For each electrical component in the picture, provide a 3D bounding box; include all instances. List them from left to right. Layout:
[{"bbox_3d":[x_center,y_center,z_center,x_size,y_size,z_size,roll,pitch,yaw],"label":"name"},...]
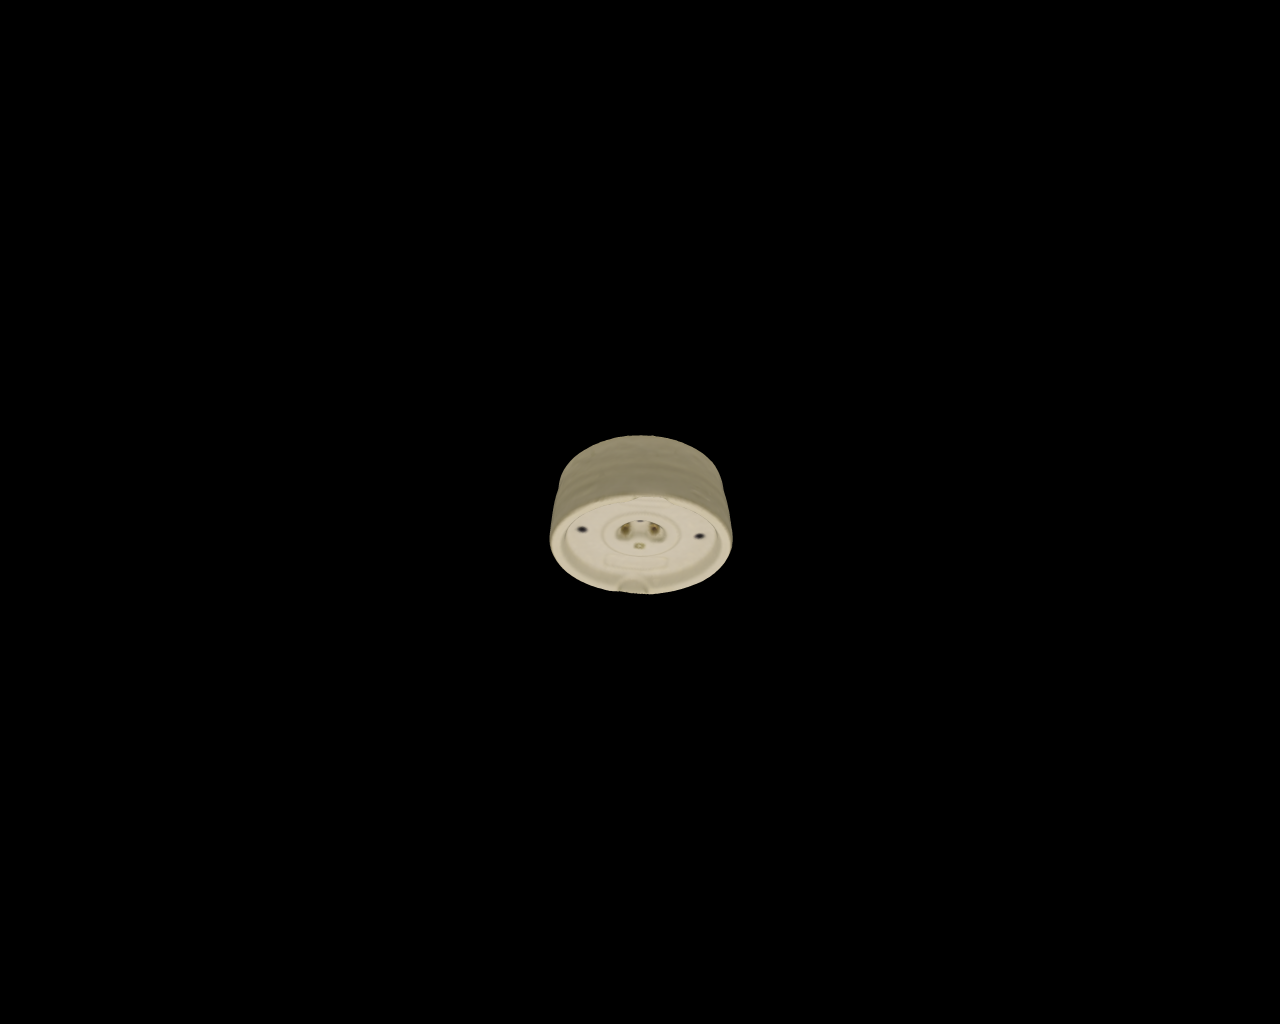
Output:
[{"bbox_3d":[0.001,-0.003,0.650,0.108,0.060,0.108,0,-35,0],"label":"electrical component"}]
